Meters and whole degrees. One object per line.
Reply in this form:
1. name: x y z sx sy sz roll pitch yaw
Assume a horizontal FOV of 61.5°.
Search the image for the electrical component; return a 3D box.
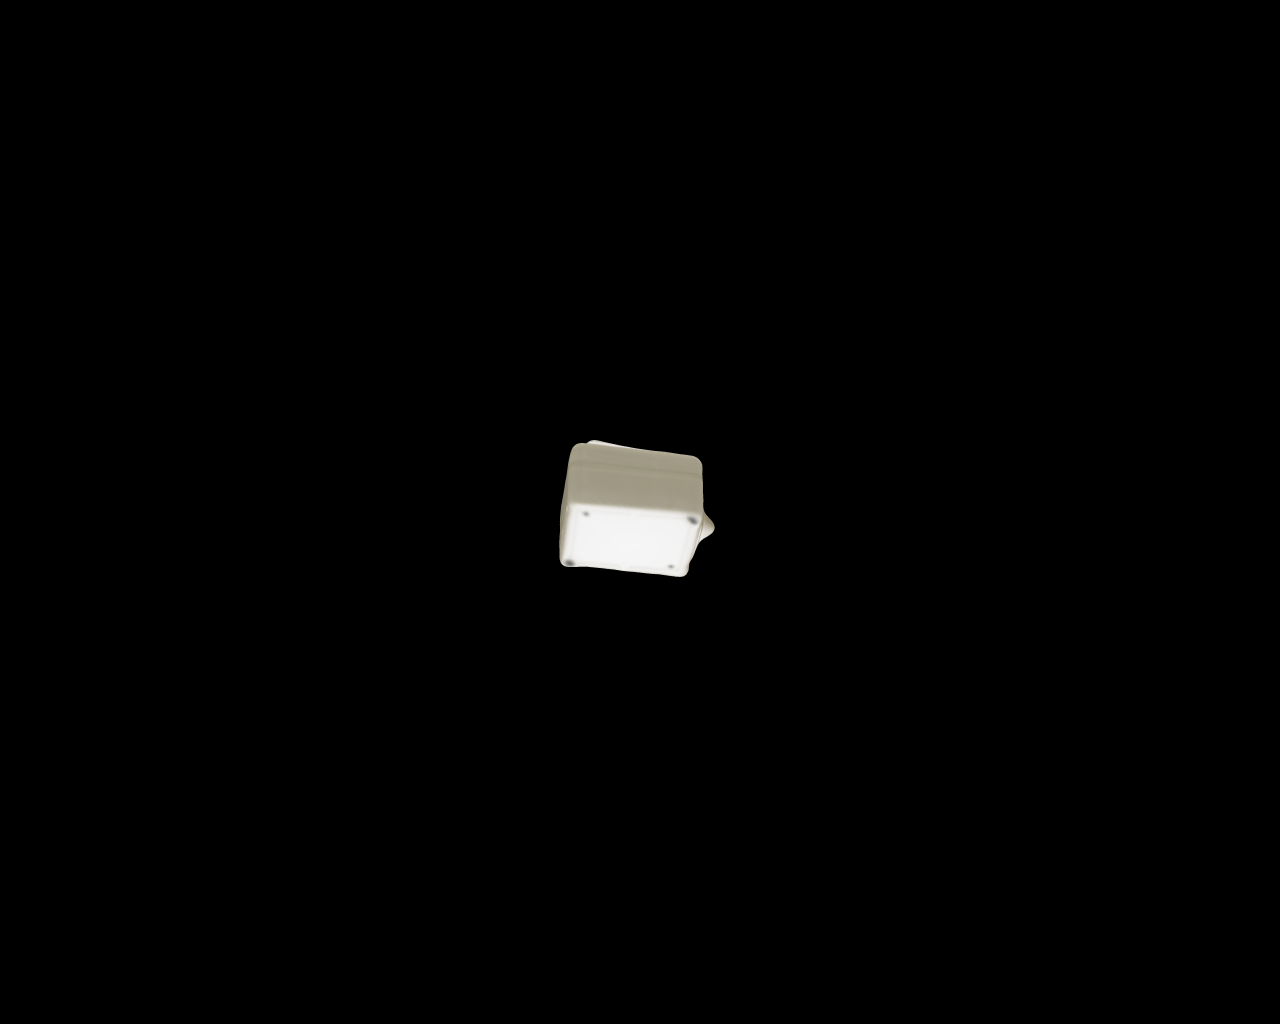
1. electrical component: 0.001 -0.003 0.650 0.096 0.061 0.061 6 -43 -7
